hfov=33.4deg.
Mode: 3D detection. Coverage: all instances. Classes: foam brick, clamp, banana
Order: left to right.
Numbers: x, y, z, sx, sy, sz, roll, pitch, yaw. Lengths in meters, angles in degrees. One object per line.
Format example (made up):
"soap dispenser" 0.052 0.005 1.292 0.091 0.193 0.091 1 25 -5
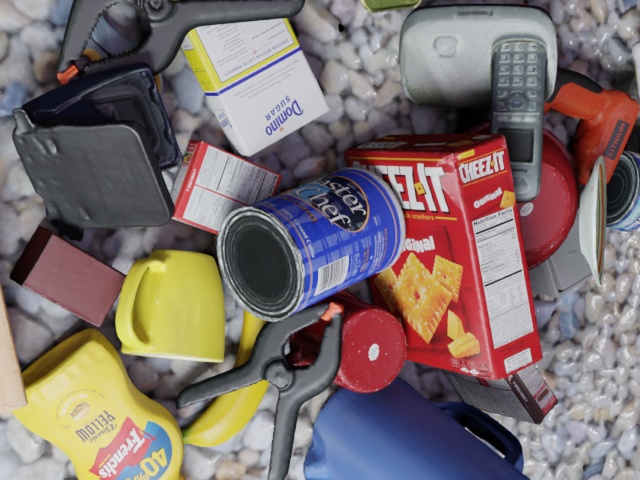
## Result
"foam brick" -0.210 0.031 0.895 0.078 0.053 0.051 34 80 -27
"clamp" -0.126 -0.192 0.878 0.164 0.036 0.210 43 92 -17
"banana" -0.073 0.112 0.985 0.069 0.037 0.198 28 83 -28
"clamp" -0.046 0.119 0.949 0.120 0.039 0.171 30 89 -1

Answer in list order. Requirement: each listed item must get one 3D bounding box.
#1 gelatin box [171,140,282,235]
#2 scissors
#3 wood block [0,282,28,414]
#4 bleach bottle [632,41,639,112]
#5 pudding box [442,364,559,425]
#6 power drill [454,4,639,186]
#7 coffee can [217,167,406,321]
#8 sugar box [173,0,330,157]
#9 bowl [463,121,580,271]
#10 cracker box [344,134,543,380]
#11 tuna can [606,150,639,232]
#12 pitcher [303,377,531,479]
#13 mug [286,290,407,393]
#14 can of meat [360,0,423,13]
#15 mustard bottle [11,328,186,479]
"gelatin box" -0.087 -0.041 0.963 0.089 0.030 0.073 22 86 -30
"scissors" -0.178 -0.192 0.904 0.096 0.016 0.202 0 97 -25
"wood block" -0.300 0.035 0.829 0.090 0.090 0.206 -14 103 -25
"bleach bottle" 0.383 -0.094 1.167 0.102 0.068 0.251 -29 116 -64
"pudding box" 0.171 0.135 1.072 0.039 0.114 0.090 -46 114 -20
"power drill" 0.231 -0.124 1.103 0.187 0.057 0.184 25 90 -29
"coffee can" -0.006 0.001 0.946 0.140 0.103 0.103 -23 107 -44
"sugar box" -0.071 -0.172 0.947 0.093 0.048 0.176 -31 111 -18
"bowl" 0.190 -0.036 1.039 0.162 0.055 0.162 -3 102 -12
"cracker box" 0.110 0.012 0.994 0.072 0.164 0.214 -21 106 -31
"tuna can" 0.323 -0.053 1.143 0.033 0.086 0.086 11 91 -26
"pitcher" 0.109 0.218 0.975 0.144 0.243 0.149 34 86 -30
"mug" 0.019 0.101 1.006 0.117 0.082 0.093 -19 105 -24
"can of meat" 0.094 -0.252 0.992 0.083 0.102 0.057 -23 107 -26
"mustard bottle" -0.175 0.173 0.926 0.096 0.058 0.191 -36 113 -1
